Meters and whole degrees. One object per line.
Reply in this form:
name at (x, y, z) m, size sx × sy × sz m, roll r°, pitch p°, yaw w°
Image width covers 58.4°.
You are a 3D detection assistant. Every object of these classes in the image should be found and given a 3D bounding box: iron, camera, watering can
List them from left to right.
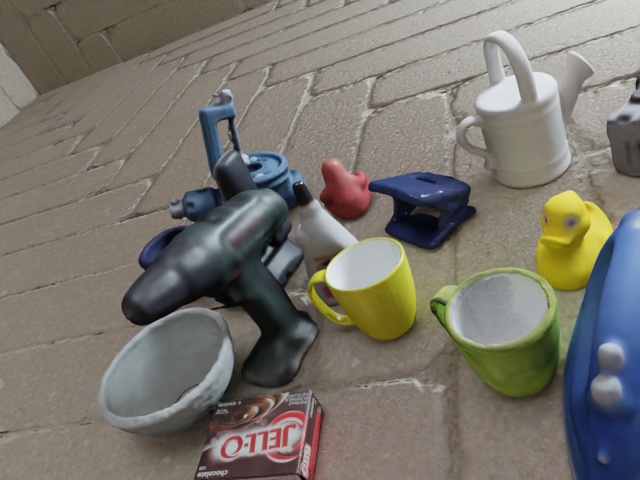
watering can at (0.254, -0.175, 0.721) m, size 0.173 × 0.194 × 0.100 m, roll -37°, pitch 34°, yaw -14°
iron at (0.236, 0.077, 0.433) m, size 0.118 × 0.142 × 0.259 m, roll 3°, pitch 43°, yaw 38°
camera at (0.422, -0.143, 0.645) m, size 0.143 × 0.101 × 0.136 m, roll -39°, pitch 35°, yaw -18°

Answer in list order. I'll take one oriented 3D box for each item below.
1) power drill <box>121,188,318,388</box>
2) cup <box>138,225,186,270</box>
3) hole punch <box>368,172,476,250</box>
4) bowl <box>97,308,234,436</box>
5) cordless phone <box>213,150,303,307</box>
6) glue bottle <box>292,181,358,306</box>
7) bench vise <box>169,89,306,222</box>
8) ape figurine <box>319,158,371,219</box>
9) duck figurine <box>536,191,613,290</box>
power drill at (-0.087, 0.060, 0.623) m, size 0.075 × 0.209 × 0.230 m, roll -3°, pitch 40°, yaw 33°
cup at (-0.195, 0.044, 0.829) m, size 0.092 × 0.095 × 0.117 m, roll -37°, pitch 34°, yaw -15°
hole punch at (0.130, -0.057, 0.740) m, size 0.101 × 0.091 × 0.108 m, roll -40°, pitch 35°, yaw -19°
bowl at (-0.164, 0.162, 0.660) m, size 0.167 × 0.075 × 0.167 m, roll -19°, pitch 34°, yaw 13°
cordless phone at (-0.112, -0.014, 0.766) m, size 0.093 × 0.185 × 0.148 m, roll -3°, pitch 40°, yaw 32°
glue bottle at (0.006, 0.002, 0.670) m, size 0.078 × 0.173 × 0.037 m, roll -18°, pitch 34°, yaw 15°
bench vise at (-0.146, -0.105, 0.885) m, size 0.208 × 0.220 × 0.121 m, roll -37°, pitch 34°, yaw -15°
ape figurine at (0.032, -0.081, 0.844) m, size 0.077 × 0.092 × 0.076 m, roll -20°, pitch 33°, yaw 11°
duck figurine at (0.259, -0.012, 0.592) m, size 0.077 × 0.086 × 0.105 m, roll 12°, pitch 49°, yaw 45°
